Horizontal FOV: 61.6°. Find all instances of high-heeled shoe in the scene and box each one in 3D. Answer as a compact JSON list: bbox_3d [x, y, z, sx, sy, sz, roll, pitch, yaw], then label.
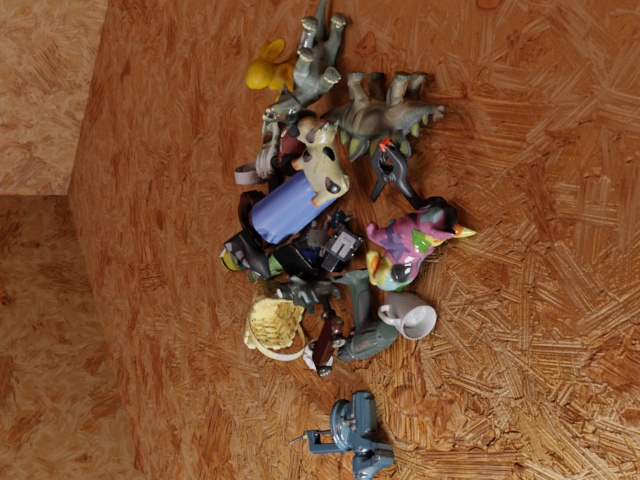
[{"bbox_3d":[-0.202,0.044,1.552,0.145,0.086,0.249,56,168,-7],"label":"high-heeled shoe"}]

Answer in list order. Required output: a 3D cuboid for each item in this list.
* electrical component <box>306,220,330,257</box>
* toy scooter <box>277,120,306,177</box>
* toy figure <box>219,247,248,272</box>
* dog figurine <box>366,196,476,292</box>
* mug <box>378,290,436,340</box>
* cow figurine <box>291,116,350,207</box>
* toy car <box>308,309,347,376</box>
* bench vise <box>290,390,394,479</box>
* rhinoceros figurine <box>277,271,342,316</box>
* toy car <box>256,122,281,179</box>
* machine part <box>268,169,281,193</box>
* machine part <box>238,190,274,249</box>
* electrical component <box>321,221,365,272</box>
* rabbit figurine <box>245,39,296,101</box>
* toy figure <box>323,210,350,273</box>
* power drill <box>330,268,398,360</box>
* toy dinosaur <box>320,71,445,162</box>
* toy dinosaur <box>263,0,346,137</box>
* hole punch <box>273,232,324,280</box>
[{"bbox_3d":[-0.003,-0.004,1.369,0.063,0.021,0.094,5,72,12],"label":"electrical component"},{"bbox_3d":[-0.076,-0.268,1.430,0.135,0.075,0.183,-102,14,-49],"label":"toy scooter"},{"bbox_3d":[-0.253,0.057,1.690,0.180,0.082,0.089,-1,94,50],"label":"toy figure"},{"bbox_3d":[0.200,0.012,1.078,0.219,0.108,0.191,-3,90,50],"label":"dog figurine"},{"bbox_3d":[0.171,0.151,1.131,0.107,0.109,0.080,-135,42,-60],"label":"mug"},{"bbox_3d":[0.005,-0.187,1.208,0.127,0.085,0.195,-25,91,31],"label":"cow figurine"},{"bbox_3d":[0.019,0.250,1.292,0.202,0.053,0.089,107,147,-45],"label":"toy car"},{"bbox_3d":[0.058,0.477,1.272,0.241,0.128,0.223,-19,69,34],"label":"bench vise"},{"bbox_3d":[-0.035,0.135,1.377,0.190,0.073,0.112,-7,128,47],"label":"rhinoceros figurine"},{"bbox_3d":[-0.137,-0.267,1.503,0.074,0.056,0.201,-6,70,53],"label":"toy car"},{"bbox_3d":[-0.127,-0.170,1.542,0.084,0.039,0.138,5,96,47],"label":"machine part"},{"bbox_3d":[-0.181,-0.059,1.574,0.180,0.056,0.179,42,142,45],"label":"machine part"},{"bbox_3d":[0.045,0.022,1.270,0.075,0.048,0.119,37,97,0],"label":"electrical component"},{"bbox_3d":[-0.112,-0.434,1.392,0.122,0.173,0.162,17,111,55],"label":"rabbit figurine"},{"bbox_3d":[0.042,0.002,1.319,0.058,0.064,0.154,-104,21,-81],"label":"toy figure"},{"bbox_3d":[0.083,0.175,1.262,0.232,0.086,0.207,-29,65,58],"label":"power drill"},{"bbox_3d":[0.106,-0.268,1.180,0.472,0.105,0.198,23,115,56],"label":"toy dinosaur"},{"bbox_3d":[-0.019,-0.418,1.294,0.192,0.131,0.405,130,159,-57],"label":"toy dinosaur"},{"bbox_3d":[-0.045,0.045,1.430,0.142,0.092,0.115,-23,106,48],"label":"hole punch"}]
